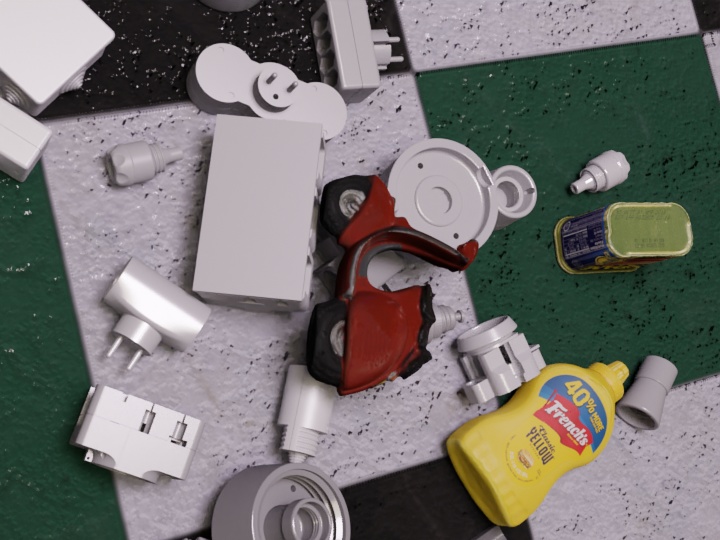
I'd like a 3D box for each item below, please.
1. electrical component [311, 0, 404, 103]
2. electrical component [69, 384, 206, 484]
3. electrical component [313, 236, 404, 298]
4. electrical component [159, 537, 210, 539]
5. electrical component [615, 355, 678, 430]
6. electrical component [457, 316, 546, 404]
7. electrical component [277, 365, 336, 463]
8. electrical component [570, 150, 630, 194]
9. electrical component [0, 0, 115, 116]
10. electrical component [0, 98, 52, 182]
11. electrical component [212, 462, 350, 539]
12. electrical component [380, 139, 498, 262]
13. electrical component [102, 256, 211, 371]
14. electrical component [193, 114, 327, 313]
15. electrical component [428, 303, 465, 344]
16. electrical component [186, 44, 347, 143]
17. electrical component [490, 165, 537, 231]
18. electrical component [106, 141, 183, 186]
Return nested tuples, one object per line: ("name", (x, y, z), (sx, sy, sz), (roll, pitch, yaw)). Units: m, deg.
("electrical component", (0.004, -0.198, 0.975), (0.076, 0.047, 0.083), (-7, 84, -23))
("electrical component", (-0.176, 0.132, 0.841), (0.089, 0.050, 0.055), (23, 73, -17))
("electrical component", (0.000, 0.000, 0.942), (0.064, 0.042, 0.081), (-39, 97, -25))
("electrical component", (-0.132, 0.228, 0.851), (0.061, 0.035, 0.035), (21, 73, -15))
("electrical component", (0.279, 0.115, 1.035), (0.044, 0.044, 0.065), (38, 64, -12))
("electrical component", (0.122, 0.077, 0.969), (0.078, 0.058, 0.057), (-26, 94, -24))
("electrical component", (-0.046, 0.124, 0.899), (0.043, 0.043, 0.081), (16, 75, -19))
("electrical component", (0.233, -0.092, 1.056), (0.061, 0.035, 0.035), (-28, 92, -21))
("electrical component", (-0.261, -0.184, 0.863), (0.100, 0.048, 0.099), (44, 68, -10))
("electrical component", (-0.297, -0.095, 0.834), (0.083, 0.047, 0.075), (33, 70, -14))
("electrical component", (-0.056, 0.204, 0.853), (0.108, 0.060, 0.108), (18, 63, -38))
("electrical component", (0.062, -0.058, 0.966), (0.108, 0.060, 0.108), (4, 79, -22))
("electrical component", (-0.173, 0.042, 0.862), (0.077, 0.043, 0.079), (35, 70, -13))
("electrical component", (-0.081, -0.045, 0.896), (0.089, 0.061, 0.150), (5, 77, 3))
("electrical component", (0.056, 0.047, 0.956), (0.078, 0.040, 0.040), (-8, 84, -23))
("electrical component", (-0.075, -0.152, 0.920), (0.138, 0.074, 0.052), (20, 74, -18))
("electrical component", (0.132, -0.068, 1.004), (0.055, 0.047, 0.055), (4, 79, -21))
("electrical component", (-0.177, -0.091, 0.890), (0.061, 0.035, 0.035), (-16, 87, -26))
